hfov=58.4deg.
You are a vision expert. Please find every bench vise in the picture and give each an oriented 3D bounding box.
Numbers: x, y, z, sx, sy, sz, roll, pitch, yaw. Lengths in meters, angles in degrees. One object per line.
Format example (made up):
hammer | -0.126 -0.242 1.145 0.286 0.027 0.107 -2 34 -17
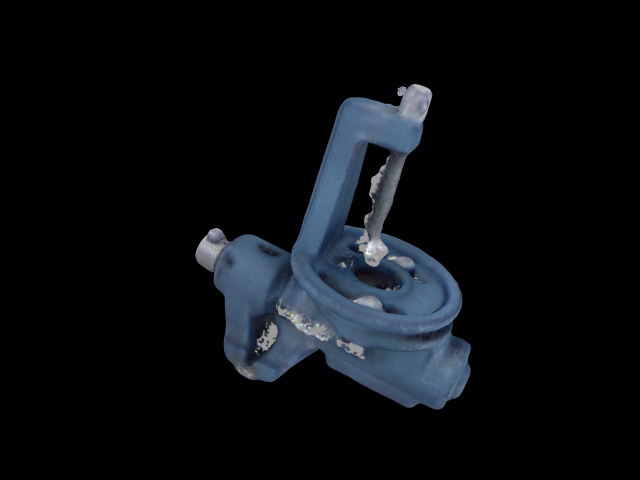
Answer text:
bench vise | 0.002 0.006 0.389 0.207 0.220 0.121 2 22 6
